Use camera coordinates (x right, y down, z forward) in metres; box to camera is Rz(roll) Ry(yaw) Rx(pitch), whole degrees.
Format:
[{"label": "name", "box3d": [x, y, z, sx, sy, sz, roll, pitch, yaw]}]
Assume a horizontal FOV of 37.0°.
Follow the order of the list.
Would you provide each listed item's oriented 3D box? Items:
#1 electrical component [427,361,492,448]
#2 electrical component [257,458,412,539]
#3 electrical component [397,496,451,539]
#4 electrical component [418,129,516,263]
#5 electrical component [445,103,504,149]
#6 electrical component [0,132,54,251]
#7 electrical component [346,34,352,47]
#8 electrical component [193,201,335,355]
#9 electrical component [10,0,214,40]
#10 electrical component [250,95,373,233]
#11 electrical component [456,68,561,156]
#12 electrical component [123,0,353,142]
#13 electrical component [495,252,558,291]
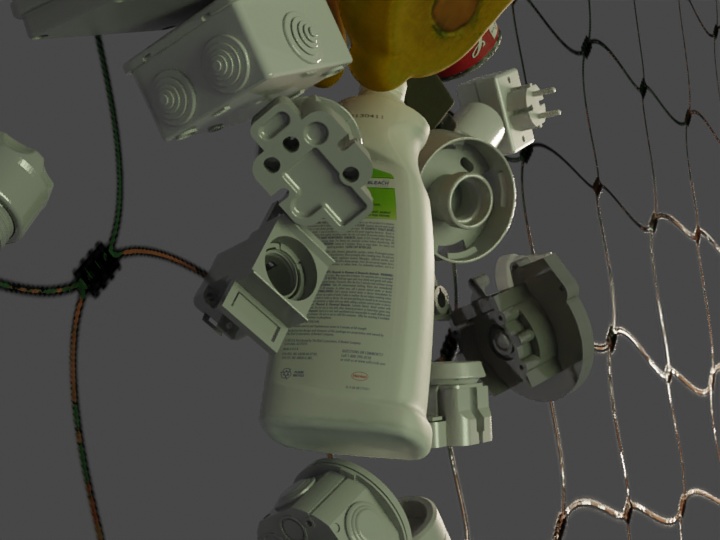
[{"label": "electrical component", "box3d": [0.061, 0.094, 0.765, 0.078, 0.058, 0.057, 4, 83, -56]}, {"label": "electrical component", "box3d": [-0.015, 0.153, 0.618, 0.051, 0.080, 0.080, -37, 114, -47]}, {"label": "electrical component", "box3d": [0.020, 0.216, 0.680, 0.138, 0.052, 0.073, -50, 124, -49]}, {"label": "electrical component", "box3d": [0.062, -0.052, 0.778, 0.099, 0.064, 0.099, -6, 102, -31]}, {"label": "electrical component", "box3d": [0.080, -0.095, 0.845, 0.081, 0.043, 0.043, -52, 126, -47]}, {"label": "electrical component", "box3d": [-0.164, -0.026, 0.464, 0.043, 0.043, 0.062, 55, 43, -34]}, {"label": "electrical component", "box3d": [0.001, -0.186, 0.743, 0.055, 0.047, 0.055, 17, 69, -54]}, {"label": "electrical component", "box3d": [-0.056, 0.007, 0.600, 0.042, 0.064, 0.081, 45, 47, -24]}, {"label": "electrical component", "box3d": [-0.114, -0.155, 0.536, 0.113, 0.078, 0.057, -24, 100, -55]}, {"label": "electrical component", "box3d": [-0.026, -0.064, 0.595, 0.078, 0.058, 0.057, 48, 12, -19]}, {"label": "electrical component", "box3d": [0.130, -0.133, 0.898, 0.047, 0.077, 0.065, -33, 110, -54]}, {"label": "electrical component", "box3d": [-0.064, -0.112, 0.585, 0.100, 0.100, 0.048, -27, 93, -55]}, {"label": "electrical component", "box3d": [0.144, 0.005, 0.917, 0.040, 0.046, 0.040, 17, 69, -54]}]
